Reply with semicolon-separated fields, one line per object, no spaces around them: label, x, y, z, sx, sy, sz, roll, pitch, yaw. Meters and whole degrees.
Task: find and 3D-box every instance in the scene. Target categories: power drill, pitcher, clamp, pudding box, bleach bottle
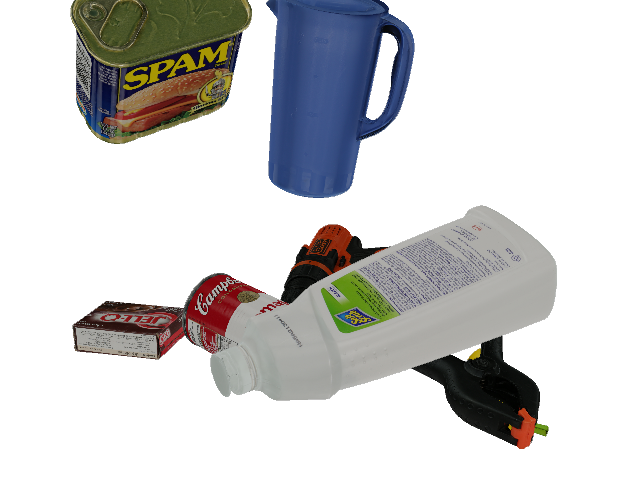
power drill;0.059;0.042;1.133;0.188;0.057;0.184;5;31;15
pitcher;0.011;-0.177;1.298;0.144;0.243;0.149;-5;28;-25
clamp;0.143;0.116;0.928;0.120;0.039;0.172;-16;36;-26
pudding box;-0.229;0.107;1.290;0.114;0.039;0.090;2;15;15
bleach bottle;0.039;0.049;0.742;0.250;0.068;0.103;-17;35;-25

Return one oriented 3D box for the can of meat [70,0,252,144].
can of meat;-0.098;-0.111;0.647;0.102;0.057;0.084;-22;-22;-23

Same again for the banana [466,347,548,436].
banana;0.205;0.181;1.278;0.069;0.037;0.198;9;23;-15

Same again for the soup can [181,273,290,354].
soup can;-0.059;0.076;0.906;0.102;0.068;0.068;22;14;37
